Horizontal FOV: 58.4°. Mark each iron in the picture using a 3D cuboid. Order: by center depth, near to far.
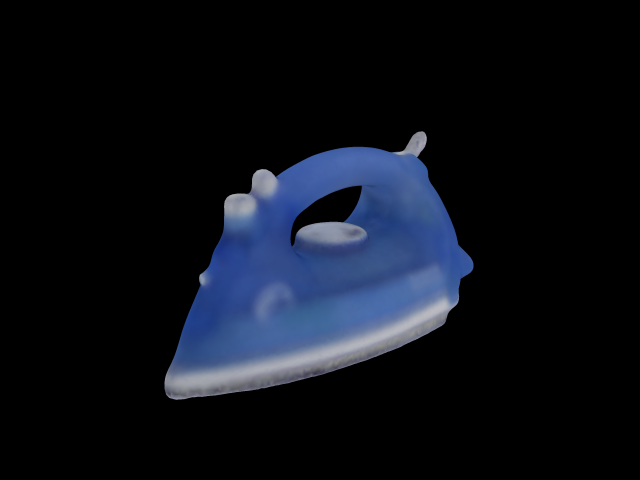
[{"bbox_3d":[0.004,0.001,0.400,0.118,0.141,0.259,14,20,42],"label":"iron"}]
